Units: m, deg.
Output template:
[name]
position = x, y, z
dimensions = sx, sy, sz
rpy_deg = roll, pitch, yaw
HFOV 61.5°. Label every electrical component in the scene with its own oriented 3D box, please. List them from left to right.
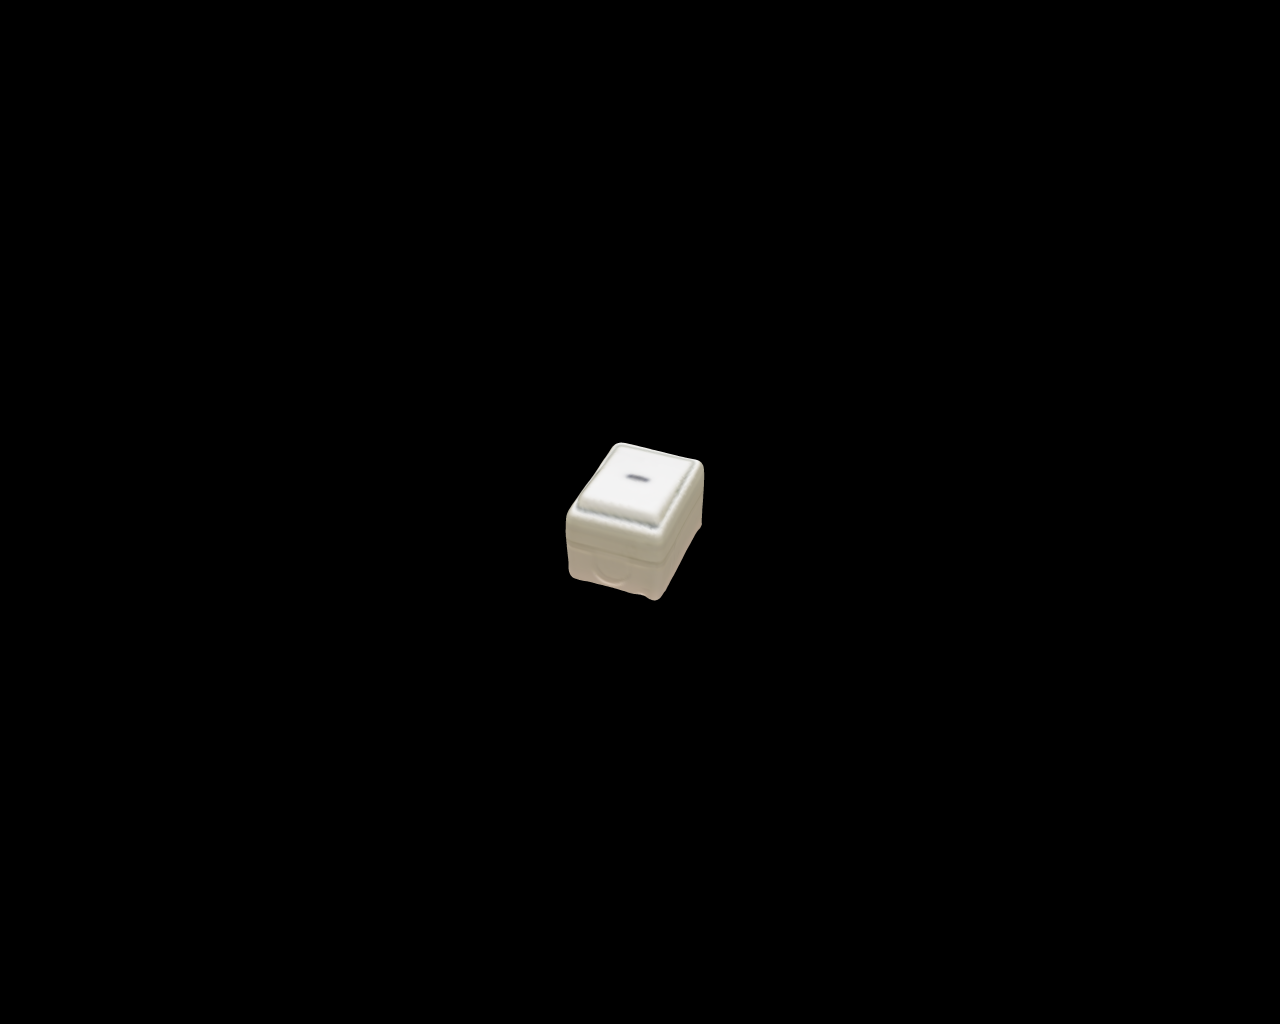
[electrical component]
position = 0.001, -0.003, 0.650
dimensions = 0.062, 0.061, 0.096
rpy_deg = 14, 42, 16
